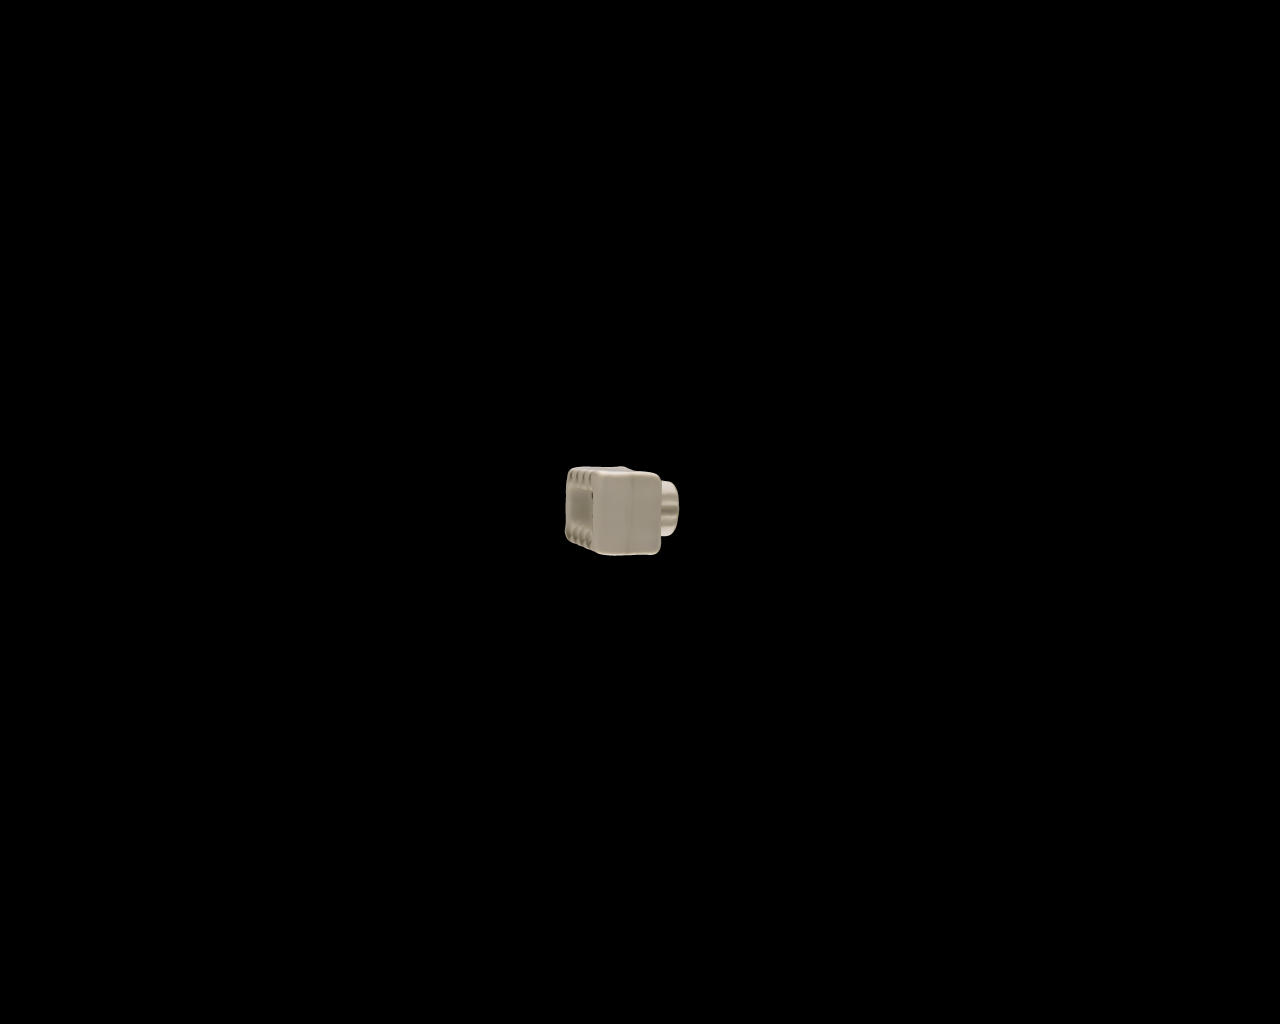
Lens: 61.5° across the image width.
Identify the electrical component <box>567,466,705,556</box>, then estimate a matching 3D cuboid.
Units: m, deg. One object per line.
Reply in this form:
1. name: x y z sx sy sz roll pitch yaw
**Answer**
1. electrical component: 0.001 -0.003 0.650 0.076 0.047 0.083 -1 5 -15
